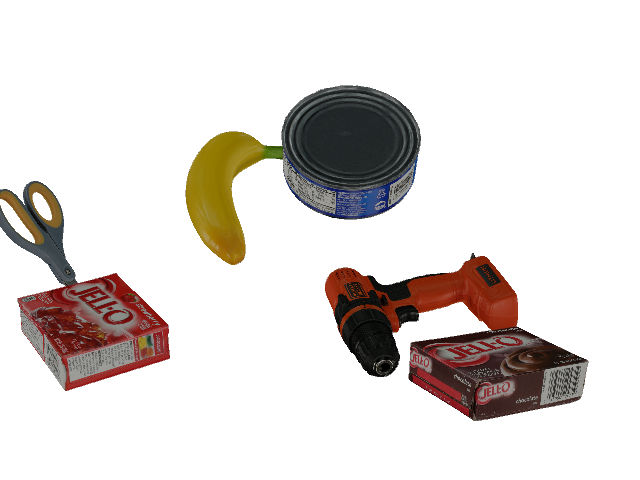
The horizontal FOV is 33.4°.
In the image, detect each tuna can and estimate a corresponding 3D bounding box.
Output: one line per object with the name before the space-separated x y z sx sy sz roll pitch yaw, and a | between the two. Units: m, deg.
tuna can | 0.019 -0.055 0.667 0.086 0.086 0.034 0 -37 -1

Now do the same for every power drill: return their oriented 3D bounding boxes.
power drill | 0.109 0.075 1.129 0.187 0.057 0.184 -6 28 -11

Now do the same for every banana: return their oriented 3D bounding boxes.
banana | -0.077 -0.047 0.886 0.069 0.037 0.197 11 33 3

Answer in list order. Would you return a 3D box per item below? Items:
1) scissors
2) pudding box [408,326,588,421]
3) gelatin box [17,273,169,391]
scissors | -0.266 0.018 1.119 0.016 0.201 0.096 -27 24 28
pudding box | 0.140 0.104 0.851 0.113 0.039 0.090 -3 16 -30
gelatin box | -0.151 0.057 0.707 0.073 0.030 0.089 -15 30 -28
